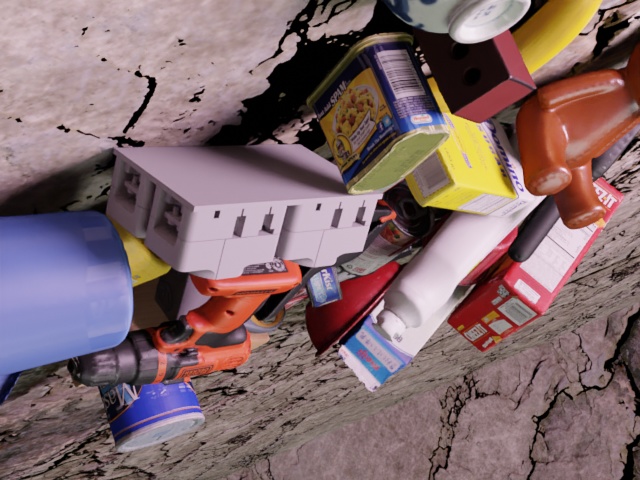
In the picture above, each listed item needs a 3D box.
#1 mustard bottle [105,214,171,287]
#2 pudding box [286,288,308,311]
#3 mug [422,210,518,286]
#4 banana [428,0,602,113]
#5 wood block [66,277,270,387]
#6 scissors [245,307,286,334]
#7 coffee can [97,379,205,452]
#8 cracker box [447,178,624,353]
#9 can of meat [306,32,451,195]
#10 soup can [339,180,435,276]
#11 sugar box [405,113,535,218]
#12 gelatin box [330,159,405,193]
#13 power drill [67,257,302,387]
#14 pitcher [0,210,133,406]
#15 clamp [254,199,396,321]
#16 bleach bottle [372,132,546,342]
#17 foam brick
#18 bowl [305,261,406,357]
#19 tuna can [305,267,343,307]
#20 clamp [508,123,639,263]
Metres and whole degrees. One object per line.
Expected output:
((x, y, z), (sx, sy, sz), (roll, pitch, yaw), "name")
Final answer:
((-0.231, 0.035, 0.921), (0.192, 0.058, 0.096), (-23, 162, 7), "mustard bottle")
((-0.065, 0.064, 1.263), (0.113, 0.039, 0.090), (-7, 159, -41), "pudding box")
((0.188, -0.010, 1.267), (0.117, 0.093, 0.082), (-31, 167, -34), "mug")
((0.150, -0.148, 0.843), (0.198, 0.037, 0.069), (-31, 163, 30), "banana")
((-0.164, 0.088, 1.123), (0.090, 0.091, 0.205), (-31, 162, 34), "wood block")
((-0.097, 0.094, 1.097), (0.016, 0.096, 0.201), (-32, -160, 43), "scissors")
((-0.200, 0.154, 1.200), (0.102, 0.140, 0.103), (-19, 164, -6), "coffee can")
((0.267, 0.025, 1.337), (0.213, 0.072, 0.164), (-49, 179, -28), "cracker box")
((0.044, -0.093, 0.804), (0.057, 0.084, 0.102), (-10, 161, -34), "can of meat")
((0.063, -0.011, 1.124), (0.068, 0.068, 0.102), (-7, 159, -41), "soup can")
((0.128, -0.073, 0.962), (0.048, 0.093, 0.175), (-31, 162, 31), "sugar box")
((0.050, -0.069, 0.988), (0.073, 0.030, 0.089), (-2, 155, -46), "gelatin box")
((-0.115, 0.067, 0.948), (0.184, 0.057, 0.188), (-6, 151, -39), "power drill")
((-0.265, 0.056, 0.771), (0.242, 0.145, 0.149), (-9, 157, -29), "pitcher")
((-0.007, 0.001, 1.029), (0.171, 0.039, 0.120), (-36, 151, -9), "clamp")
((0.145, 0.001, 1.077), (0.250, 0.068, 0.102), (-47, 171, -13), "bleach bottle")
((0.112, -0.133, 0.774), (0.053, 0.078, 0.051), (-32, 160, 28), "foam brick")
((0.033, 0.068, 1.305), (0.162, 0.055, 0.162), (-46, 180, -1), "bowl")
((-0.005, 0.027, 1.134), (0.033, 0.086, 0.086), (-18, 164, -4), "tuna can")
((0.282, -0.084, 1.156), (0.210, 0.036, 0.164), (-53, -175, 37), "clamp")
